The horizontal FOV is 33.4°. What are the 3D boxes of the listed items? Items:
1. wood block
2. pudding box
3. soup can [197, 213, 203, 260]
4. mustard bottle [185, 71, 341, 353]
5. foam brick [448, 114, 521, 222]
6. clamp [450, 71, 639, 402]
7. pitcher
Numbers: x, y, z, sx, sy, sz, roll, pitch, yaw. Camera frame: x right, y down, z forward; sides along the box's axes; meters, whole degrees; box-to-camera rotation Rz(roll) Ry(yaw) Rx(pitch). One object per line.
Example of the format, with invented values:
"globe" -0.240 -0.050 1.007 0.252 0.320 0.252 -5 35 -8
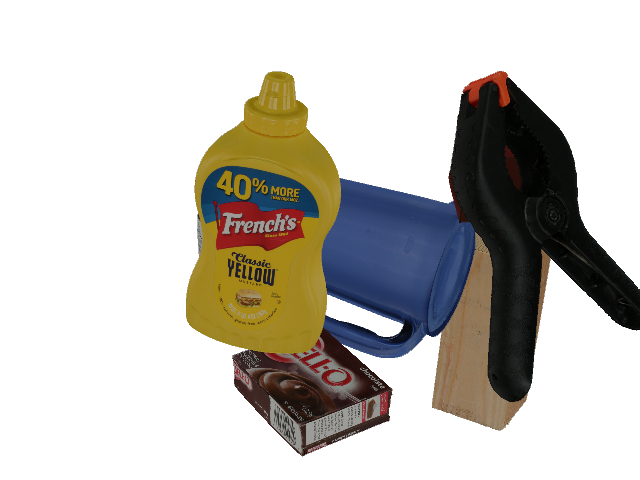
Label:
"wood block" 0.194 0.095 1.209 0.090 0.206 0.090 16 24 25
"pudding box" -0.008 0.122 0.889 0.089 0.039 0.114 -18 36 -28
"soup can" -0.109 0.014 1.245 0.068 0.102 0.068 0 25 0
"mustard bottle" -0.036 -0.019 0.711 0.096 0.192 0.058 13 28 10
"foam brick" 0.138 -0.060 0.879 0.053 0.051 0.078 -4 -40 -4
"clamp" 0.109 -0.002 0.574 0.120 0.171 0.039 -33 7 -38
"pitcher" 0.024 0.009 1.078 0.243 0.145 0.149 17 23 21
